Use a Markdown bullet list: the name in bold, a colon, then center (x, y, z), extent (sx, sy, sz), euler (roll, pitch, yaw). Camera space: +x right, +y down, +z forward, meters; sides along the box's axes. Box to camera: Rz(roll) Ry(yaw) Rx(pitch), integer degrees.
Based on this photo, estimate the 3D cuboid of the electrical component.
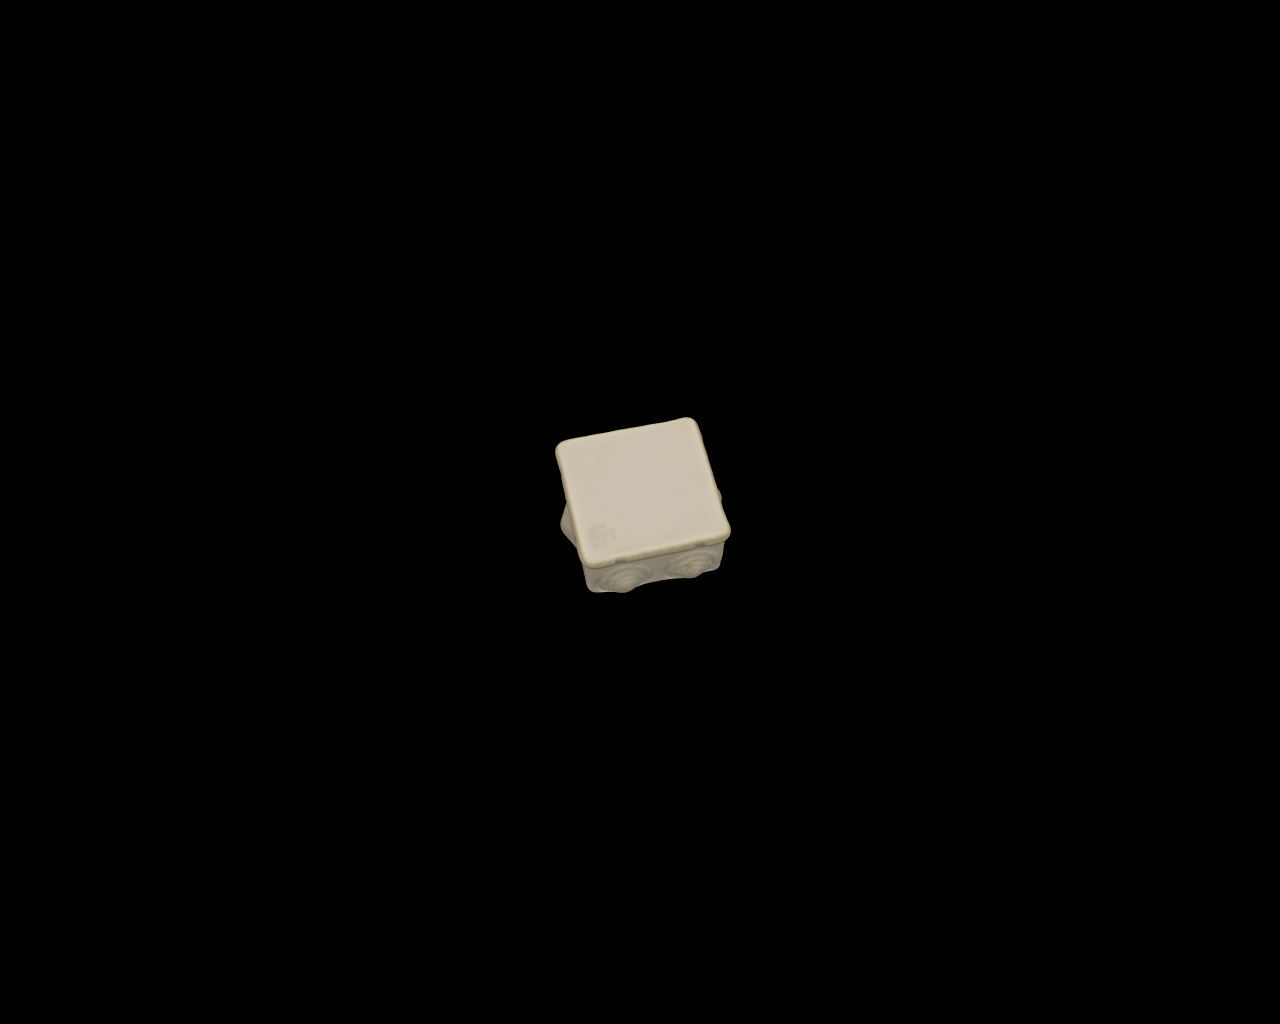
- **electrical component**: center (0.001, -0.003, 0.650), extent (0.100, 0.100, 0.048), euler (-11, -30, -6)
